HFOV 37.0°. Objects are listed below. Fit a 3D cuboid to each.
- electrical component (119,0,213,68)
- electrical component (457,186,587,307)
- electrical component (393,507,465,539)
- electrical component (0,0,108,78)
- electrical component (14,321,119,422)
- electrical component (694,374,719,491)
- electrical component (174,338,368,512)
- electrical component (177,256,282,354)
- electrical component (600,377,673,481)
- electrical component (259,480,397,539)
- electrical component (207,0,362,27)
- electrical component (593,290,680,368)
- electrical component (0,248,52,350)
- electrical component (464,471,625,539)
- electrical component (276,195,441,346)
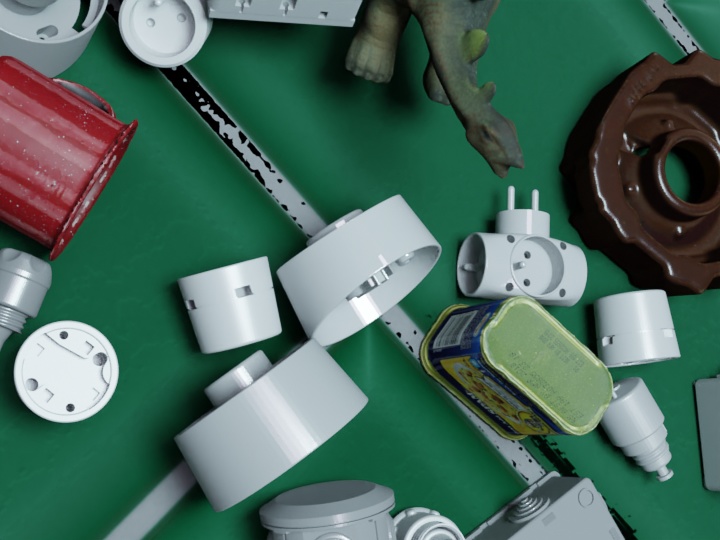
[{"bbox_3d":[-0.124,-0.198,0.650,0.052,0.073,0.138,-8,112,2],"label":"electrical component"},{"bbox_3d":[0.110,-0.017,0.730,0.077,0.044,0.079,6,79,-21],"label":"electrical component"},{"bbox_3d":[0.046,0.173,0.667,0.048,0.062,0.048,3,82,-21],"label":"electrical component"},{"bbox_3d":[-0.200,-0.163,0.630,0.099,0.064,0.099,11,70,-31],"label":"electrical component"},{"bbox_3d":[-0.168,0.058,0.606,0.055,0.047,0.055,3,81,-21],"label":"electrical component"},{"bbox_3d":[0.287,0.110,0.773,0.062,0.061,0.096,-1,83,-22],"label":"electrical component"},{"bbox_3d":[-0.056,0.081,0.618,0.108,0.108,0.060,-35,90,-22],"label":"electrical component"},{"bbox_3d":[-0.077,0.021,0.645,0.055,0.055,0.047,-15,92,-23],"label":"electrical component"},{"bbox_3d":[0.193,0.111,0.747,0.040,0.040,0.078,-34,96,-22],"label":"electrical component"},{"bbox_3d":[-0.017,0.156,0.636,0.080,0.080,0.051,-8,90,-23],"label":"electrical component"},{"bbox_3d":[-0.048,-0.226,0.638,0.089,0.061,0.150,0,65,-18],"label":"electrical component"},{"bbox_3d":[0.191,0.041,0.749,0.055,0.055,0.047,-3,80,-22],"label":"electrical component"},{"bbox_3d":[-0.199,0.021,0.607,0.035,0.035,0.061,23,77,-17],"label":"electrical component"},{"bbox_3d":[0.129,0.192,0.704,0.100,0.048,0.099,-32,94,-23],"label":"electrical component"},{"bbox_3d":[0.000,0.000,0.658,0.099,0.099,0.064,-31,88,-23],"label":"electrical component"}]
